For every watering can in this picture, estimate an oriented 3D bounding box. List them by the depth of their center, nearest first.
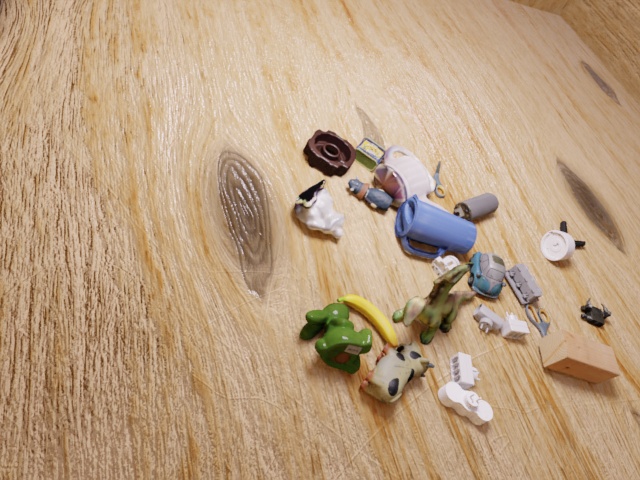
[{"bbox_3d":[0.313,-0.168,1.718,0.227,0.102,0.351,-22,74,-38],"label":"watering can"}]

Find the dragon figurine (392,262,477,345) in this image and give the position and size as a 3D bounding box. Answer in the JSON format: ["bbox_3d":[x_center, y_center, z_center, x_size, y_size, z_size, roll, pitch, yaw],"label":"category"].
[{"bbox_3d":[0.343,0.149,1.379,0.414,0.237,0.124,-22,62,-36],"label":"dragon figurine"}]

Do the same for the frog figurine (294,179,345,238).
[{"bbox_3d":[0.005,-0.075,1.499,0.157,0.122,0.141,56,28,-28],"label":"frog figurine"}]
